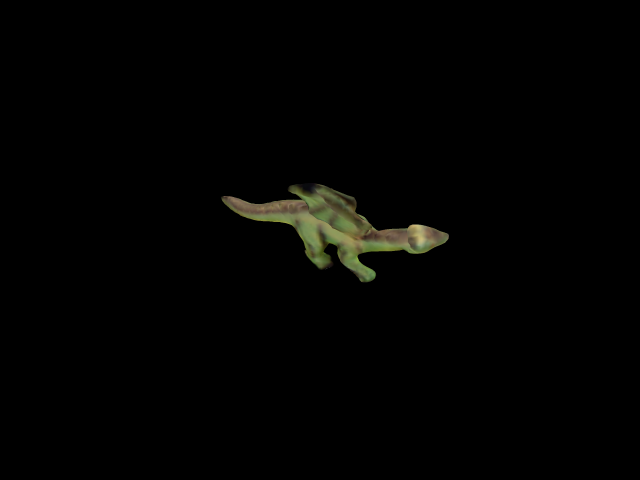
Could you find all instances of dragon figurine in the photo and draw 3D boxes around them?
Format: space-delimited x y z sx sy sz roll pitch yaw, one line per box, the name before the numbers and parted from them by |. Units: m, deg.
dragon figurine | 0.003 -0.043 0.850 0.411 0.124 0.238 17 -20 7
